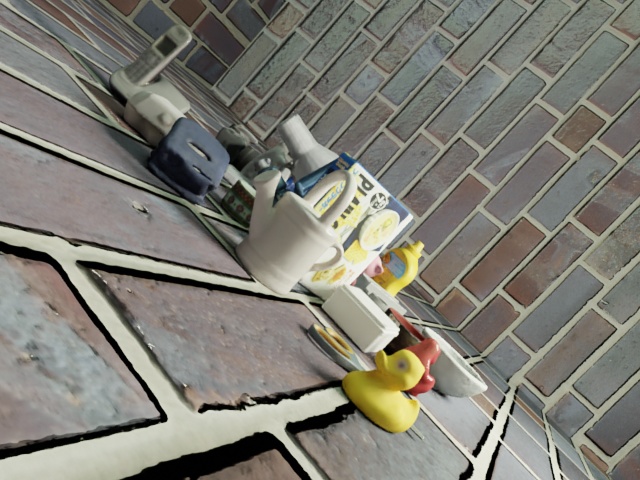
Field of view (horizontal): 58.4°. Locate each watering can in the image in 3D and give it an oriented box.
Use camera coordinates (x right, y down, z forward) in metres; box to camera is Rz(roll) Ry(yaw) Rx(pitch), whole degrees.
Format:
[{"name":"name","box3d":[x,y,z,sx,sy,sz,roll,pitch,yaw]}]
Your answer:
[{"name":"watering can","box3d":[-0.026,-0.027,0.813,0.174,0.194,0.100,36,10,-49]}]

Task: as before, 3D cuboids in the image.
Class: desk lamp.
[{"name":"desk lamp","box3d":[-0.079,-0.165,1.304,0.204,0.213,0.118,41,6,-15]}]

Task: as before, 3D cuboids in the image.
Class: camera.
[{"name":"camera","box3d":[-0.200,-0.227,1.476,0.137,0.100,0.143,43,6,-3]}]

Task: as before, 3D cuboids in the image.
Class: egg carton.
[{"name":"egg carton","box3d":[-0.268,-0.196,1.003,0.150,0.069,0.107,42,6,-5]}]

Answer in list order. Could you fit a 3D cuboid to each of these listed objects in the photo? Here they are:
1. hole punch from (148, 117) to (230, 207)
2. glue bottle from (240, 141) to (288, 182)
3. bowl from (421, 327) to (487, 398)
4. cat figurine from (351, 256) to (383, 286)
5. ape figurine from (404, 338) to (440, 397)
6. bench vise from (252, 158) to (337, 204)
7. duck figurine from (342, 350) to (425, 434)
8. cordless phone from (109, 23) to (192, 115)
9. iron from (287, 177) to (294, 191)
[{"name":"hole punch","box3d":[-0.193,-0.121,0.869,0.109,0.091,0.101,40,7,-24]},{"name":"glue bottle","box3d":[-0.120,-0.190,1.393,0.078,0.173,0.037,45,7,16]},{"name":"bowl","box3d":[0.246,0.257,1.140,0.167,0.074,0.167,42,6,-5]},{"name":"cat figurine","box3d":[0.100,0.058,1.362,0.067,0.117,0.127,41,7,-18]},{"name":"ape figurine","box3d":[0.157,0.197,0.918,0.076,0.092,0.077,38,8,-38]},{"name":"bench vise","box3d":[-0.032,-0.102,1.146,0.208,0.219,0.121,41,7,-16]},{"name":"duck figurine","box3d":[0.089,0.173,0.686,0.105,0.086,0.077,40,7,-21]},{"name":"cordless phone","box3d":[-0.295,-0.315,1.100,0.147,0.185,0.094,43,6,5]},{"name":"iron","box3d":[-0.052,-0.130,1.561,0.118,0.141,0.259,45,7,21]}]
